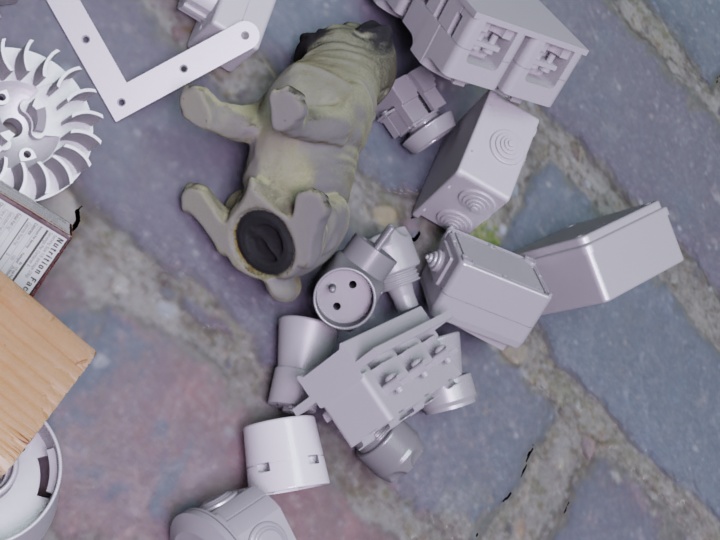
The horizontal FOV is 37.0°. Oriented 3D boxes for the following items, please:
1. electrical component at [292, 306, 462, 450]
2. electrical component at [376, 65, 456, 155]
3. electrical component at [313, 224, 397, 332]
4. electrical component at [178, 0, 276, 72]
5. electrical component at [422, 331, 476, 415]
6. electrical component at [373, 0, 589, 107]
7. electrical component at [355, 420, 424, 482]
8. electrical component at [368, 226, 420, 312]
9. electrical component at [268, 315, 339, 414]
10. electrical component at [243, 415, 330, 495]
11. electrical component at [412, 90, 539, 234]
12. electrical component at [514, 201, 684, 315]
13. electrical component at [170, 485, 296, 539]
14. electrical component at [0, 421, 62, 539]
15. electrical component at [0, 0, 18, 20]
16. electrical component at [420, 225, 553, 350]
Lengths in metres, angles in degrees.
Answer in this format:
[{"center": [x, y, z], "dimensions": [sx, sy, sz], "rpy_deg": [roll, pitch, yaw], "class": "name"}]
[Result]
[{"center": [0.019, 0.074, 0.746], "dimensions": [0.063, 0.079, 0.121], "rpy_deg": [55, 28, 8], "class": "electrical component"}, {"center": [0.045, -0.127, 0.868], "dimensions": [0.066, 0.048, 0.055], "rpy_deg": [-34, 89, -35], "class": "electrical component"}, {"center": [0.000, 0.000, 0.766], "dimensions": [0.043, 0.077, 0.079], "rpy_deg": [36, 96, -5], "class": "electrical component"}, {"center": [-0.107, -0.197, 0.784], "dimensions": [0.077, 0.047, 0.065], "rpy_deg": [28, 64, -25], "class": "electrical component"}, {"center": [0.062, 0.079, 0.824], "dimensions": [0.045, 0.045, 0.055], "rpy_deg": [-13, 85, -35], "class": "electrical component"}, {"center": [0.082, -0.205, 0.848], "dimensions": [0.105, 0.060, 0.186], "rpy_deg": [10, 34, -31], "class": "electrical component"}, {"center": [0.013, 0.120, 0.782], "dimensions": [0.062, 0.043, 0.043], "rpy_deg": [45, 58, -14], "class": "electrical component"}, {"center": [0.026, 0.001, 0.822], "dimensions": [0.043, 0.043, 0.062], "rpy_deg": [-21, 91, -35], "class": "electrical component"}, {"center": [-0.042, 0.069, 0.761], "dimensions": [0.044, 0.044, 0.065], "rpy_deg": [20, 72, -28], "class": "electrical component"}, {"center": [-0.052, 0.126, 0.732], "dimensions": [0.055, 0.055, 0.047], "rpy_deg": [-2, 75, -34], "class": "electrical component"}, {"center": [0.093, -0.082, 0.855], "dimensions": [0.048, 0.100, 0.099], "rpy_deg": [29, 63, -10], "class": "electrical component"}, {"center": [0.190, -0.007, 0.892], "dimensions": [0.109, 0.109, 0.056], "rpy_deg": [-23, 93, -35], "class": "electrical component"}, {"center": [-0.080, 0.180, 0.684], "dimensions": [0.051, 0.080, 0.080], "rpy_deg": [-27, 93, -41], "class": "electrical component"}, {"center": [-0.223, 0.123, 0.629], "dimensions": [0.099, 0.064, 0.099], "rpy_deg": [10, 63, -20], "class": "electrical component"}, {"center": [-0.252, -0.175, 0.683], "dimensions": [0.083, 0.047, 0.075], "rpy_deg": [-16, 86, -35], "class": "electrical component"}, {"center": [0.089, 0.014, 0.834], "dimensions": [0.096, 0.061, 0.061], "rpy_deg": [21, 24, -17], "class": "electrical component"}]
